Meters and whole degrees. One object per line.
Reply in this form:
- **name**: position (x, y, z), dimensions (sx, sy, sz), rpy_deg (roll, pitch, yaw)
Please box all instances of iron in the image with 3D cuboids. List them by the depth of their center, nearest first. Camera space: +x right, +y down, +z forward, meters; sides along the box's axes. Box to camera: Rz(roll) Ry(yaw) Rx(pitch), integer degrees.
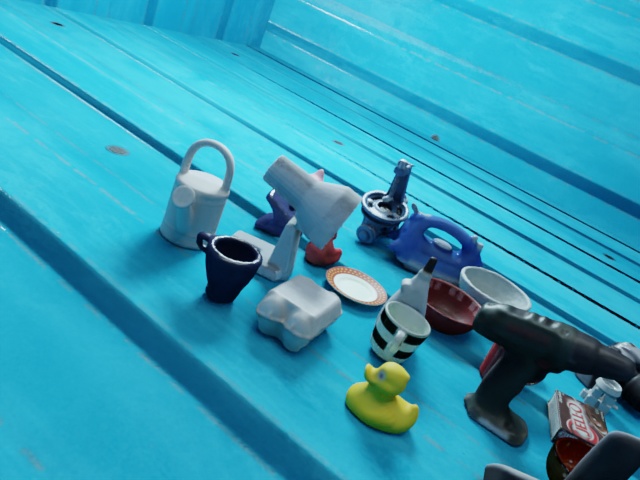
- **iron**: position (0.293, 0.017, 1.349), dimensions (0.258, 0.141, 0.118), rpy_deg (22, 23, -3)

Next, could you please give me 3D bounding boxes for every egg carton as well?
- **egg carton**: position (-0.032, 0.115, 0.925), dimensions (0.107, 0.069, 0.151), rpy_deg (30, 24, 16)

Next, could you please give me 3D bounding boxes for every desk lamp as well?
- **desk lamp**: position (-0.051, -0.033, 1.042), dimensions (0.203, 0.213, 0.118), rpy_deg (25, 23, 3)

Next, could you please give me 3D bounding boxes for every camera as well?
- **camera**: position (0.617, 0.275, 1.146), dimensions (0.143, 0.101, 0.136), rpy_deg (11, 26, -27)

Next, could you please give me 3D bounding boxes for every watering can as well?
- **watering can**: position (-0.214, -0.085, 1.026), dimensions (0.101, 0.194, 0.172), rpy_deg (15, 24, -18)

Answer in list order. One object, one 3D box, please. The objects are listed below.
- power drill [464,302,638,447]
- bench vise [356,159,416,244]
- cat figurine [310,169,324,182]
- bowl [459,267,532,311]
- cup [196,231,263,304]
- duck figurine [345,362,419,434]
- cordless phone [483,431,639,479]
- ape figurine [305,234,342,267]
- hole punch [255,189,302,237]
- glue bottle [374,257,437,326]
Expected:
- **power drill**: position (0.324, 0.208, 0.881), dimensions (0.229, 0.208, 0.076), rpy_deg (32, 25, 19)
- **bench vise**: position (0.170, -0.108, 1.402), dimensions (0.121, 0.220, 0.207), rpy_deg (24, 23, 2)
- **cat figurine**: position (-0.004, -0.108, 1.370), dimensions (0.128, 0.118, 0.067), rpy_deg (20, 23, -8)
- **bowl**: position (0.372, 0.132, 1.259), dimensions (0.167, 0.075, 0.167), rpy_deg (20, 23, -9)
- **cup**: position (-0.159, 0.047, 0.920), dimensions (0.117, 0.095, 0.092), rpy_deg (29, 24, 14)
- **duck figurine**: position (0.097, 0.215, 0.809), dimensions (0.104, 0.086, 0.078), rpy_deg (27, 23, 8)
- **cordless phone**: position (0.303, 0.290, 0.713), dimensions (0.147, 0.185, 0.094), rpy_deg (23, 23, -1)
- **ape figurine**: position (0.011, 0.004, 1.175), dimensions (0.076, 0.092, 0.077), rpy_deg (-4, 35, -47)
- **hole punch**: position (-0.071, -0.058, 1.234), dimensions (0.101, 0.091, 0.109), rpy_deg (26, 23, 6)
- **glue bottle**: position (0.161, 0.102, 1.000), dimensions (0.078, 0.173, 0.037), rpy_deg (21, 23, -5)
